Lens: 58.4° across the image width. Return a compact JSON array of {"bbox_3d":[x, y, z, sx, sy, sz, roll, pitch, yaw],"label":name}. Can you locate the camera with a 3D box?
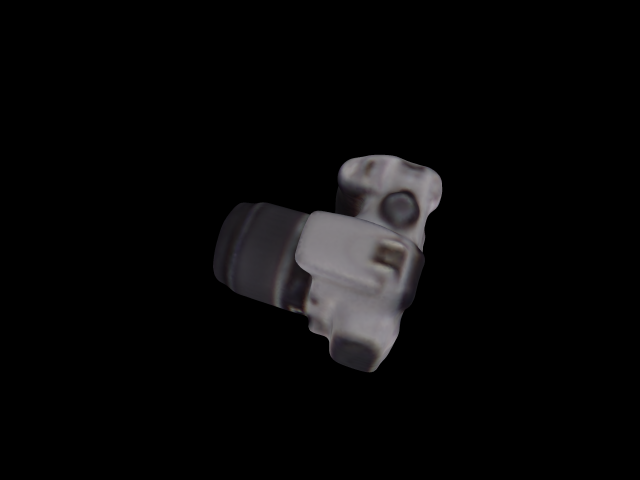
[{"bbox_3d":[0.004,0.001,0.400,0.136,0.101,0.143,17,68,7],"label":"camera"}]
